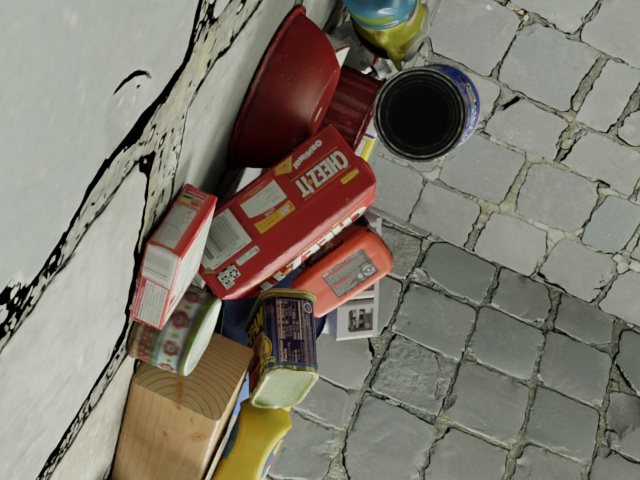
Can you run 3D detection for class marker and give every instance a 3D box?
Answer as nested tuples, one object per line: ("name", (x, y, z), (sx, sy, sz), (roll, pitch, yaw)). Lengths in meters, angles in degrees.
("marker", (0.029, -0.173, 1.254), (0.121, 0.020, 0.020), (-31, -177, 11))

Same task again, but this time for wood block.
("wood block", (-0.141, 0.183, 1.056), (0.206, 0.090, 0.090), (110, 6, -46))

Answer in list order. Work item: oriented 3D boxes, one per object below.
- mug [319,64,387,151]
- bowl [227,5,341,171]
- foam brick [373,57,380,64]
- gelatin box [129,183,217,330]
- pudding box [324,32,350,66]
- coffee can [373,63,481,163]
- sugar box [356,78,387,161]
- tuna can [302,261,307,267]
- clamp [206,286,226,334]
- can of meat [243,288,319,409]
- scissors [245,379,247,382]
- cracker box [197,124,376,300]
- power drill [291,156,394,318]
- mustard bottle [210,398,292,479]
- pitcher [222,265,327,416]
("mug", (0.015, -0.144, 1.197), (0.093, 0.081, 0.117), (-58, 172, -63))
("bowl", (-0.025, -0.125, 0.957), (0.162, 0.055, 0.162), (27, 88, -87))
("foam brick", (0.041, -0.217, 1.345), (0.078, 0.053, 0.051), (111, 5, -62))
("gelatin box", (-0.112, 0.013, 0.808), (0.073, 0.030, 0.089), (-64, 177, -46))
("pudding box", (-0.008, -0.163, 1.089), (0.113, 0.039, 0.090), (-61, 174, -74))
("coffee can", (0.122, -0.144, 1.191), (0.103, 0.103, 0.140), (-66, 171, 15))
("sugar box", (0.021, -0.128, 1.316), (0.048, 0.093, 0.176), (-61, 175, -66))
("tuna can", (-0.059, 0.037, 1.317), (0.086, 0.086, 0.033), (110, 4, -53))
("clamp", (-0.120, 0.128, 1.148), (0.172, 0.120, 0.039), (-46, 147, 18))
("can of meat", (-0.037, 0.107, 1.029), (0.102, 0.057, 0.084), (119, -29, -56))
("scissors", (-0.163, 0.234, 1.203), (0.201, 0.016, 0.096), (-40, 173, -34))
("cracker box", (-0.030, -0.017, 0.968), (0.164, 0.072, 0.213), (-37, 176, 1))
("power drill", (-0.007, 0.001, 1.139), (0.184, 0.057, 0.188), (-36, -148, 9))
("mustard bottle", (-0.075, 0.222, 1.074), (0.096, 0.058, 0.191), (104, 10, -84))
("pitcher", (-0.090, 0.130, 1.297), (0.243, 0.149, 0.145), (115, -14, -58))
